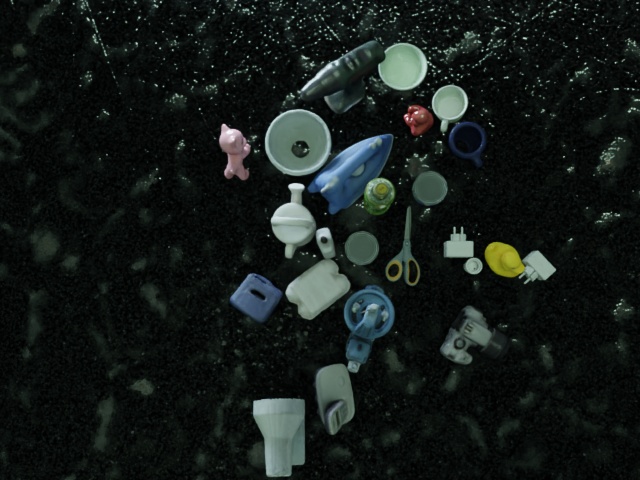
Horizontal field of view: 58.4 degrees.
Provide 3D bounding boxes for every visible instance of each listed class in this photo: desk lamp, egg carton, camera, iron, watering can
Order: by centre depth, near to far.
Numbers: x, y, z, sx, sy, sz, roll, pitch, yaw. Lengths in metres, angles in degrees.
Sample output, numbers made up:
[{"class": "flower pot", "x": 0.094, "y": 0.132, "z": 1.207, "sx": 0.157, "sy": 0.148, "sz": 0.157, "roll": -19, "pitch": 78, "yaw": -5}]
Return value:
[{"class": "desk lamp", "x": -0.088, "y": 0.456, "z": 1.346, "sx": 0.118, "sy": 0.213, "sz": 0.203, "roll": -3, "pitch": 86, "yaw": 3}, {"class": "watering can", "x": -0.067, "y": -0.046, "z": 1.386, "sx": 0.101, "sy": 0.194, "sz": 0.173, "roll": -15, "pitch": 86, "yaw": 2}, {"class": "camera", "x": 0.384, "y": 0.250, "z": 1.395, "sx": 0.136, "sy": 0.101, "sz": 0.143, "roll": 30, "pitch": 88, "yaw": 4}, {"class": "iron", "x": 0.090, "y": -0.187, "z": 1.415, "sx": 0.258, "sy": 0.141, "sz": 0.118, "roll": -44, "pitch": 85, "yaw": -1}, {"class": "egg carton", "x": -0.006, "y": 0.122, "z": 1.436, "sx": 0.150, "sy": 0.069, "sz": 0.107, "roll": -38, "pitch": 85, "yaw": 0}]

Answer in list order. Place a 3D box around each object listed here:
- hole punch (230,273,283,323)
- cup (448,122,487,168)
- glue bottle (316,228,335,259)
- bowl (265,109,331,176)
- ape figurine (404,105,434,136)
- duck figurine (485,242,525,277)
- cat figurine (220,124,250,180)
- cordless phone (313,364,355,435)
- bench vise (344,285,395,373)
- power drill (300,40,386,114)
[{"class": "hole punch", "x": -0.158, "y": 0.143, "z": 1.430, "sx": 0.108, "sy": 0.091, "sz": 0.101, "roll": 33, "pitch": 88, "yaw": 4}, {"class": "cup", "x": 0.367, "y": -0.228, "z": 1.428, "sx": 0.091, "sy": 0.095, "sz": 0.118, "roll": -26, "pitch": 86, "yaw": 1}, {"class": "glue bottle", "x": 0.013, "y": 0.005, "z": 1.390, "sx": 0.037, "sy": 0.173, "sz": 0.078, "roll": -18, "pitch": 86, "yaw": 2}, {"class": "bowl", "x": -0.053, "y": -0.241, "z": 1.458, "sx": 0.167, "sy": 0.075, "sz": 0.167, "roll": 0, "pitch": 86, "yaw": 3}, {"class": "ape figurine", "x": 0.250, "y": -0.304, "z": 1.439, "sx": 0.076, "sy": 0.092, "sz": 0.078, "roll": 9, "pitch": 87, "yaw": 3}, {"class": "duck figurine", "x": 0.460, "y": 0.048, "z": 1.411, "sx": 0.104, "sy": 0.086, "sz": 0.077, "roll": 41, "pitch": 89, "yaw": 4}, {"class": "cat figurine", "x": -0.218, "y": -0.222, "z": 1.442, "sx": 0.067, "sy": 0.118, "sz": 0.128, "roll": 0, "pitch": 86, "yaw": 3}, {"class": "cordless phone", "x": 0.031, "y": 0.379, "z": 1.360, "sx": 0.094, "sy": 0.185, "sz": 0.148, "roll": -12, "pitch": 86, "yaw": 2}, {"class": "bench vise", "x": 0.118, "y": 0.212, "z": 1.349, "sx": 0.121, "sy": 0.220, "sz": 0.207, "roll": -1, "pitch": 86, "yaw": 3}, {"class": "power drill", "x": 0.055, "y": -0.383, "z": 1.395, "sx": 0.229, "sy": 0.208, "sz": 0.075, "roll": -37, "pitch": 85, "yaw": 0}]
